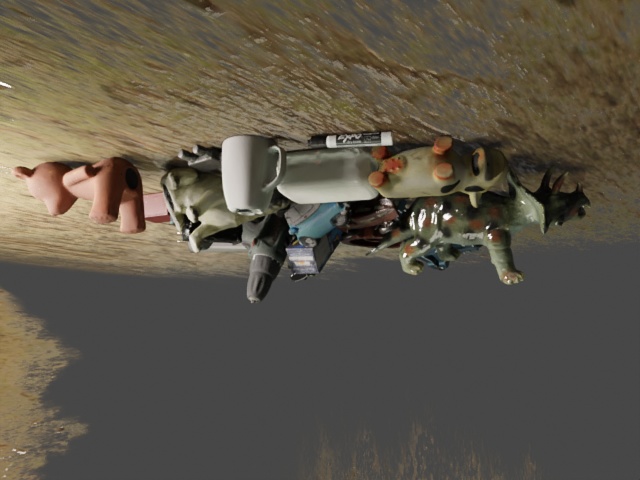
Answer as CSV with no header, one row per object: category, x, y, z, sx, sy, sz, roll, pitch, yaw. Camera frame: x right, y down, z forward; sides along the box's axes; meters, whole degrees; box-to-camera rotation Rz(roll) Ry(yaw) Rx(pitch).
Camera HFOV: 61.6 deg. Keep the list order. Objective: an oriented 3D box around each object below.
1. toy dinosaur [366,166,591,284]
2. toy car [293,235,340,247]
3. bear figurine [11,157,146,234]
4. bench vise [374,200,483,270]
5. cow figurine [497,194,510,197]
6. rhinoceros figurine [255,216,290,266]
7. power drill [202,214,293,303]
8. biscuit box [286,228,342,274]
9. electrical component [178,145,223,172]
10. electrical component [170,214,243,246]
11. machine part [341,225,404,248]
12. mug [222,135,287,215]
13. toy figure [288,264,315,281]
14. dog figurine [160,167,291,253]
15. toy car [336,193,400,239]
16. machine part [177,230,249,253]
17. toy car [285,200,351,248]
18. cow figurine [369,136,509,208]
toy dinosaur,0.244,-0.035,0.939,0.405,0.192,0.131,1,-161,29
toy car,-0.025,-0.028,1.237,0.201,0.073,0.056,11,162,-43
bear figurine,-0.400,-0.074,0.889,0.196,0.132,0.120,-7,166,10
bench vise,0.214,-0.025,1.132,0.240,0.129,0.224,32,168,-27
cow figurine,0.371,-0.049,1.113,0.098,0.068,0.167,-3,171,-7
rhinoceros figurine,-0.106,0.000,1.252,0.190,0.112,0.073,36,121,-6
power drill,-0.159,0.004,1.095,0.208,0.232,0.085,12,152,29
biscuit box,-0.002,-0.003,1.121,0.063,0.059,0.203,-3,-155,22
electrical component,-0.172,-0.127,0.847,0.063,0.021,0.094,-7,167,36
electrical component,-0.214,-0.051,1.016,0.134,0.115,0.058,5,167,-28
machine part,0.139,-0.017,1.332,0.179,0.056,0.179,2,170,0
mug,-0.095,-0.093,0.796,0.110,0.107,0.080,-2,171,29
toy figure,-0.029,0.039,1.387,0.089,0.082,0.180,16,-150,3
dog figurine,-0.163,-0.086,0.937,0.190,0.172,0.121,-26,157,-27
toy car,0.076,-0.049,1.020,0.053,0.089,0.202,-25,-170,-27
machine part,-0.247,-0.005,1.375,0.243,0.079,0.079,1,170,5
toy car,-0.014,-0.062,0.985,0.103,0.109,0.162,27,148,-23
cow figurine,0.181,-0.097,0.806,0.195,0.085,0.127,-5,162,18
